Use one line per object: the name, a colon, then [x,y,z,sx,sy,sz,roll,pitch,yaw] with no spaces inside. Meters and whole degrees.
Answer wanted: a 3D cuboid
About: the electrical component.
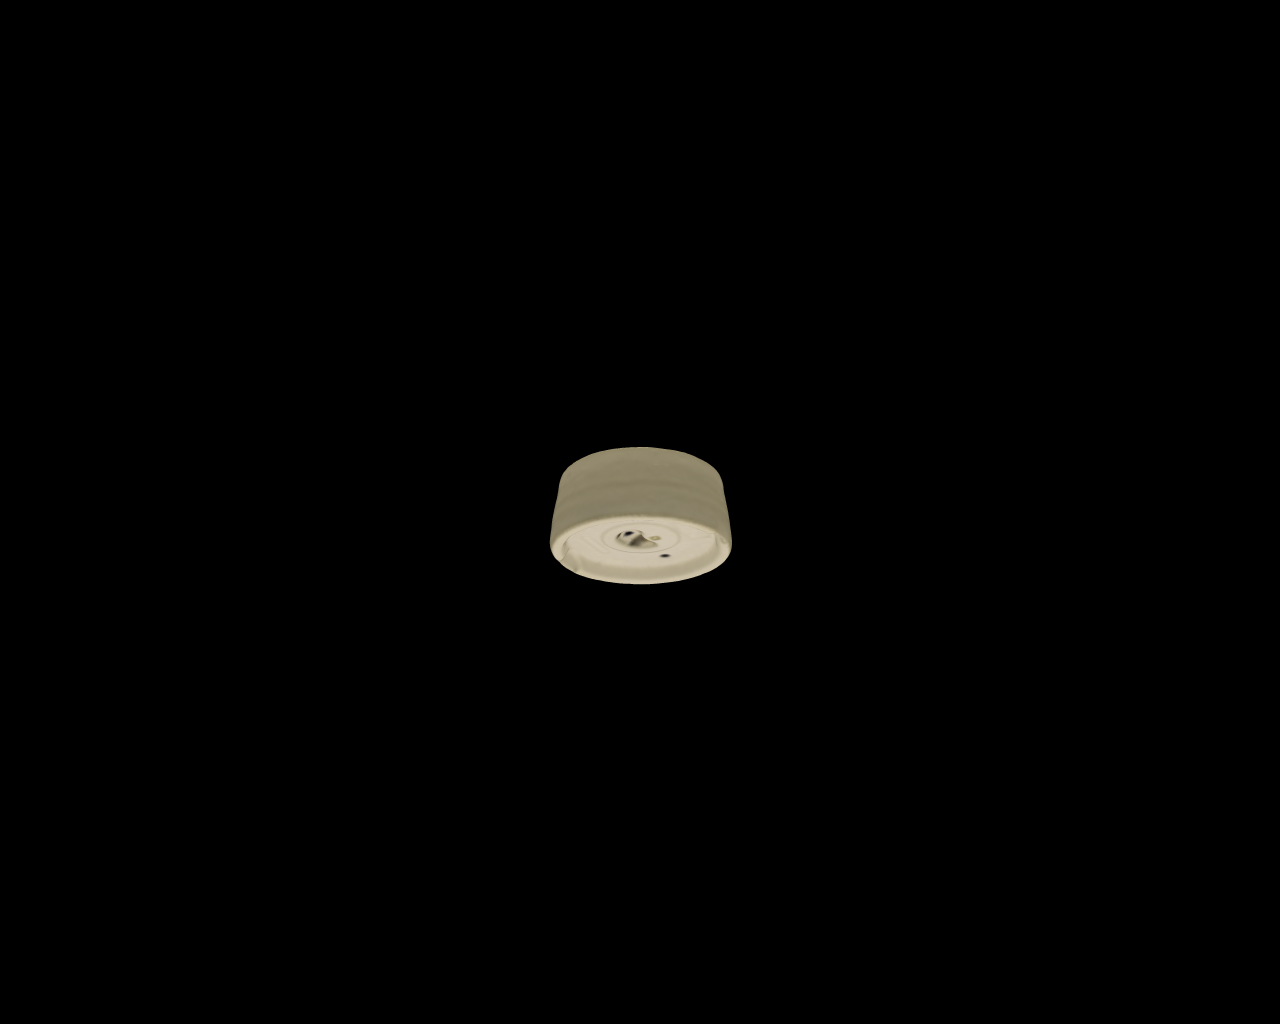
electrical component: [0.001,-0.003,0.650,0.108,0.060,0.108,0,-24,0]
